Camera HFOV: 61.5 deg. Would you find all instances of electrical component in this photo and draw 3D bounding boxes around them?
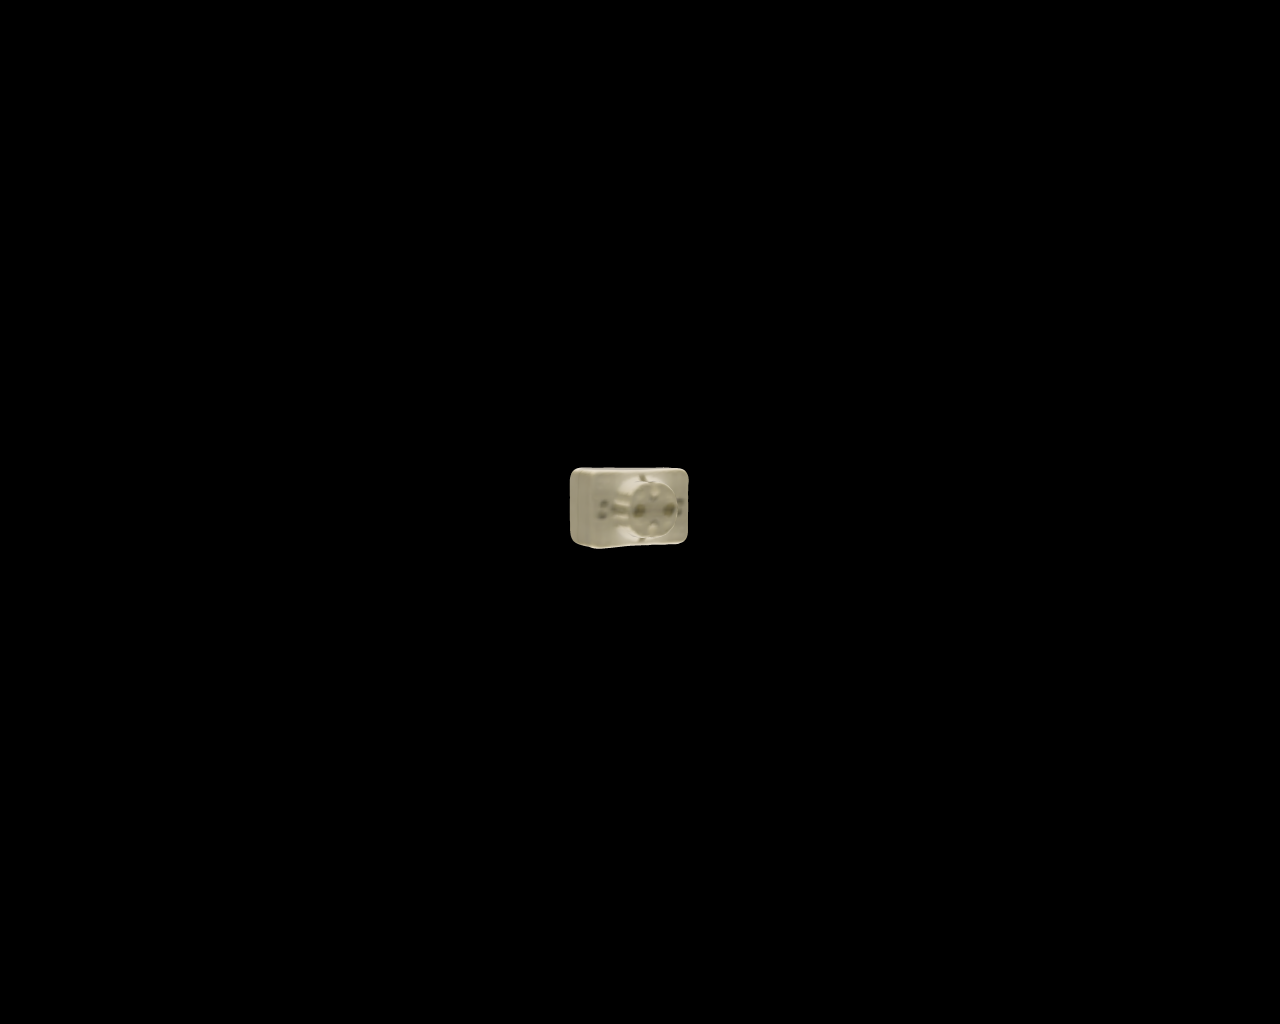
[{"bbox_3d":[0.001,-0.003,0.650,0.066,0.047,0.076,-2,4,-23],"label":"electrical component"}]
